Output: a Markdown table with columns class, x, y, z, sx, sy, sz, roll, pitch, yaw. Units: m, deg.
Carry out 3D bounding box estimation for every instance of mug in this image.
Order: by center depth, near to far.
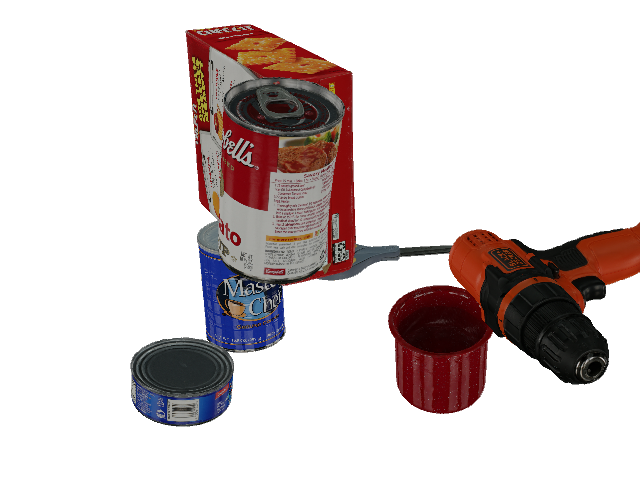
| class | x | y | z | sx | sy | sz | roll | pitch | yaw |
| --- | --- | --- | --- | --- | --- | --- | --- | --- | --- |
| mug | 0.109 | 0.093 | 0.967 | 0.093 | 0.081 | 0.117 | 0 | 39 | 6 |

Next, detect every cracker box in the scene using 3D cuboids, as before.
| class | x | y | z | sx | sy | sz | roll | pitch | yaw |
| --- | --- | --- | --- | --- | --- | --- | --- | --- | --- |
| cracker box | -0.044 | -0.080 | 0.889 | 0.072 | 0.164 | 0.214 | -11 | 24 | -21 |

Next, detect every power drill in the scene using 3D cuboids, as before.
| class | x | y | z | sx | sy | sz | roll | pitch | yaw |
| --- | --- | --- | --- | --- | --- | --- | --- | --- | --- |
| power drill | 0.206 | 0.031 | 0.761 | 0.187 | 0.057 | 0.184 | -10 | 28 | -15 |

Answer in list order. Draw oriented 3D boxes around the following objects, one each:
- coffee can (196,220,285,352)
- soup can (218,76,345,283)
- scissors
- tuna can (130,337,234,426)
| class | x | y | z | sx | sy | sz | roll | pitch | yaw |
| --- | --- | --- | --- | --- | --- | --- | --- | --- | --- |
| coffee can | -0.098 | 0.054 | 1.335 | 0.103 | 0.140 | 0.103 | -2 | 25 | 1 |
| soup can | -0.024 | -0.035 | 0.620 | 0.068 | 0.102 | 0.068 | 4 | 33 | -3 |
| scissors | 0.069 | 0.021 | 1.178 | 0.202 | 0.016 | 0.096 | 3 | 24 | 5 |
| tuna can | -0.115 | 0.118 | 0.892 | 0.086 | 0.034 | 0.086 | 4 | 27 | -2 |
